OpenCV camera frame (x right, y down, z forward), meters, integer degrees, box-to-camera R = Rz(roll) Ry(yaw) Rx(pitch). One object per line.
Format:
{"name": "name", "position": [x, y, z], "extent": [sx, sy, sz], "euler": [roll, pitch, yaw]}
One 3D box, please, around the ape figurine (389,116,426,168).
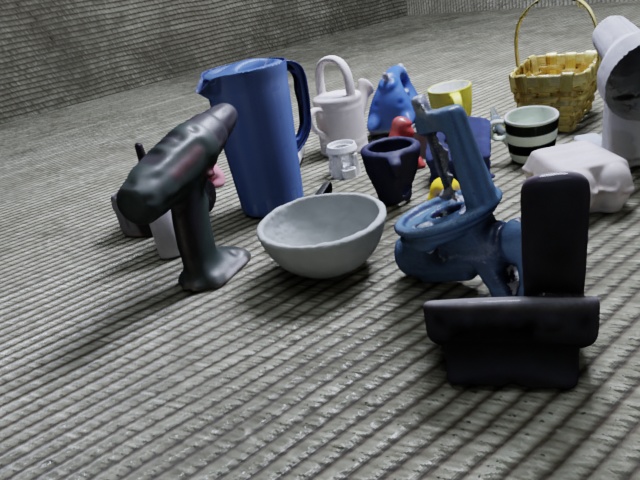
{"name": "ape figurine", "position": [0.150, -0.177, 1.031], "extent": [0.076, 0.092, 0.078], "euler": [-2, 27, 18]}

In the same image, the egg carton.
{"name": "egg carton", "position": [0.353, -0.086, 0.789], "extent": [0.107, 0.069, 0.150], "euler": [-12, 25, -2]}

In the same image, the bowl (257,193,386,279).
{"name": "bowl", "position": [0.007, 0.003, 0.733], "extent": [0.167, 0.075, 0.167], "euler": [-9, 25, 4]}

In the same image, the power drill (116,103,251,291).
{"name": "power drill", "position": [-0.159, -0.052, 0.754], "extent": [0.075, 0.209, 0.230], "euler": [3, 28, 26]}

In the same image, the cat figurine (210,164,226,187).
{"name": "cat figurine", "position": [-0.257, -0.150, 1.103], "extent": [0.128, 0.118, 0.067], "euler": [-23, 28, -24]}

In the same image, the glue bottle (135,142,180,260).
{"name": "glue bottle", "position": [-0.243, -0.061, 0.848], "extent": [0.037, 0.173, 0.078], "euler": [-16, 26, -11]}

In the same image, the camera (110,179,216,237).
{"name": "camera", "position": [-0.259, -0.078, 0.974], "extent": [0.136, 0.101, 0.143], "euler": [3, 28, 26]}

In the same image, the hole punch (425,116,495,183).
{"name": "hole punch", "position": [0.230, -0.147, 0.940], "extent": [0.108, 0.091, 0.101], "euler": [-2, 27, 18]}

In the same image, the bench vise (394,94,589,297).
{"name": "bench vise", "position": [0.169, -0.046, 0.601], "extent": [0.206, 0.220, 0.122], "euler": [2, 28, 24]}

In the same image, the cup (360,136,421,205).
{"name": "cup", "position": [0.114, -0.099, 0.878], "extent": [0.091, 0.095, 0.117], "euler": [-9, 25, 3]}

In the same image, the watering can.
{"name": "watering can", "position": [0.040, -0.278, 1.164], "extent": [0.100, 0.194, 0.173], "euler": [3, 28, 26]}

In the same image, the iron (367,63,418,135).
{"name": "iron", "position": [0.173, -0.325, 1.273], "extent": [0.118, 0.142, 0.258], "euler": [-1, 27, 19]}

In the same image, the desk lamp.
{"name": "desk lamp", "position": [0.453, -0.216, 0.853], "extent": [0.117, 0.214, 0.203], "euler": [-7, 26, 8]}

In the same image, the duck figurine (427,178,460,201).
{"name": "duck figurine", "position": [0.166, -0.043, 0.754], "extent": [0.077, 0.086, 0.104], "euler": [-8, 25, 5]}

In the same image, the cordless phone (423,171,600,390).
{"name": "cordless phone", "position": [0.160, 0.029, 0.490], "extent": [0.147, 0.185, 0.094], "euler": [-5, 26, 12]}
